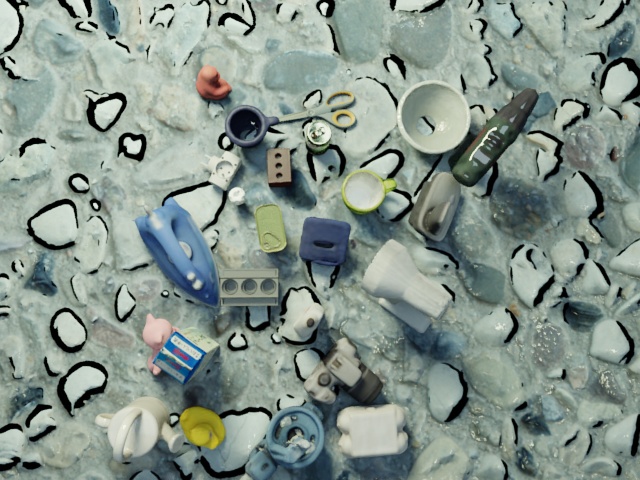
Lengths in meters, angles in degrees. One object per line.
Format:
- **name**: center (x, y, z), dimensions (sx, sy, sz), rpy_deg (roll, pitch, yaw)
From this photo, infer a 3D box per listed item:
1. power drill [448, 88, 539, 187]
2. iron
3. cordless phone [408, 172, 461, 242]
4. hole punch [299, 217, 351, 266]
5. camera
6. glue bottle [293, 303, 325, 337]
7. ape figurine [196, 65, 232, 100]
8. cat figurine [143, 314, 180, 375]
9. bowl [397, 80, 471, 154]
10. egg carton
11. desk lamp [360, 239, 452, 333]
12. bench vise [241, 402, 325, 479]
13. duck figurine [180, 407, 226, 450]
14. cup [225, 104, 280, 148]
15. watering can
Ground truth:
- **power drill**: center (0.355, -0.206, 1.227), dimensions (0.075, 0.208, 0.230), rpy_deg (37, 84, 1)
- **iron**: center (-0.289, 0.034, 1.198), dimensions (0.119, 0.141, 0.258), rpy_deg (-34, 88, -6)
- **cordless phone**: center (0.263, -0.078, 1.221), dimensions (0.094, 0.185, 0.148), rpy_deg (20, 84, -1)
- **hole punch**: center (0.011, 0.004, 1.245), dimensions (0.108, 0.091, 0.101), rpy_deg (8, 84, -3)
- **camera**: center (0.056, 0.301, 1.216), dimensions (0.137, 0.100, 0.143), rpy_deg (40, 84, 1)
- **glue bottle**: center (-0.021, 0.167, 1.187), dimensions (0.037, 0.173, 0.078), rpy_deg (39, 84, 1)
- **ape figurine**: center (-0.239, -0.353, 1.261), dimensions (0.076, 0.092, 0.078), rpy_deg (-17, 86, -5)
- **cat figurine**: center (-0.333, 0.218, 1.191), dimensions (0.067, 0.117, 0.128), rpy_deg (4, 85, -3)
- **bowl**: center (0.249, -0.269, 1.293), dimensions (0.167, 0.074, 0.167), rpy_deg (0, 85, -3)
- **egg carton**: center (0.112, 0.408, 1.225), dimensions (0.150, 0.069, 0.107), rpy_deg (-4, 85, -4)
- **desk lamp**: center (0.181, 0.100, 1.185), dimensions (0.203, 0.213, 0.118), rpy_deg (35, 84, 0)
- **bench vise**: center (-0.066, 0.429, 1.137), dimensions (0.121, 0.219, 0.207), rpy_deg (30, 84, 0)
- **duck figurine**: center (-0.249, 0.398, 1.196), dimensions (0.104, 0.086, 0.077), rpy_deg (39, 84, 1)
- **cup**: center (-0.146, -0.242, 1.256), dimensions (0.118, 0.095, 0.092), rpy_deg (-14, 86, -5)
- **watering can**: center (-0.358, 0.378, 1.136), dimensions (0.173, 0.194, 0.101), rpy_deg (-7, 85, -4)
